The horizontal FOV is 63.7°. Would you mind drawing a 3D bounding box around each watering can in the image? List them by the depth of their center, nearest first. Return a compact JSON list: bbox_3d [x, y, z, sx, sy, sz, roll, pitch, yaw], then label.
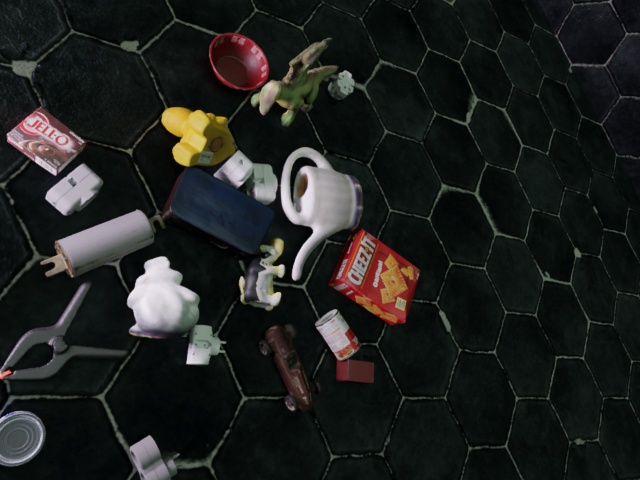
[{"bbox_3d":[0.004,-0.065,1.287,0.224,0.103,0.353,8,70,-31],"label":"watering can"}]

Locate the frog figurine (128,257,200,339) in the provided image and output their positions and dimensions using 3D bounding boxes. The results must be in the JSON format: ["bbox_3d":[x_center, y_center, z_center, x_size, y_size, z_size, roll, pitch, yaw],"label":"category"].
[{"bbox_3d":[-0.307,0.113,1.024,0.137,0.122,0.160,5,82,-11],"label":"frog figurine"}]

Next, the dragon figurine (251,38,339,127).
[{"bbox_3d":[-0.032,-0.419,1.312,0.122,0.239,0.417,47,58,-6],"label":"dragon figurine"}]
